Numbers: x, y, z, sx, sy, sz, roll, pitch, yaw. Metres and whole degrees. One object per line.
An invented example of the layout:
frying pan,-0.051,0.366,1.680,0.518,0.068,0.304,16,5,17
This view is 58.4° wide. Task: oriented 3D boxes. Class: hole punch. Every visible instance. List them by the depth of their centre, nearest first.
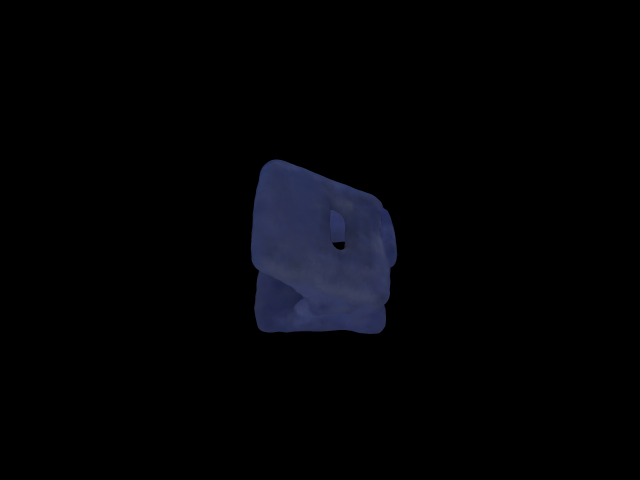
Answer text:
hole punch,0.004,0.001,0.400,0.101,0.091,0.108,0,46,0
